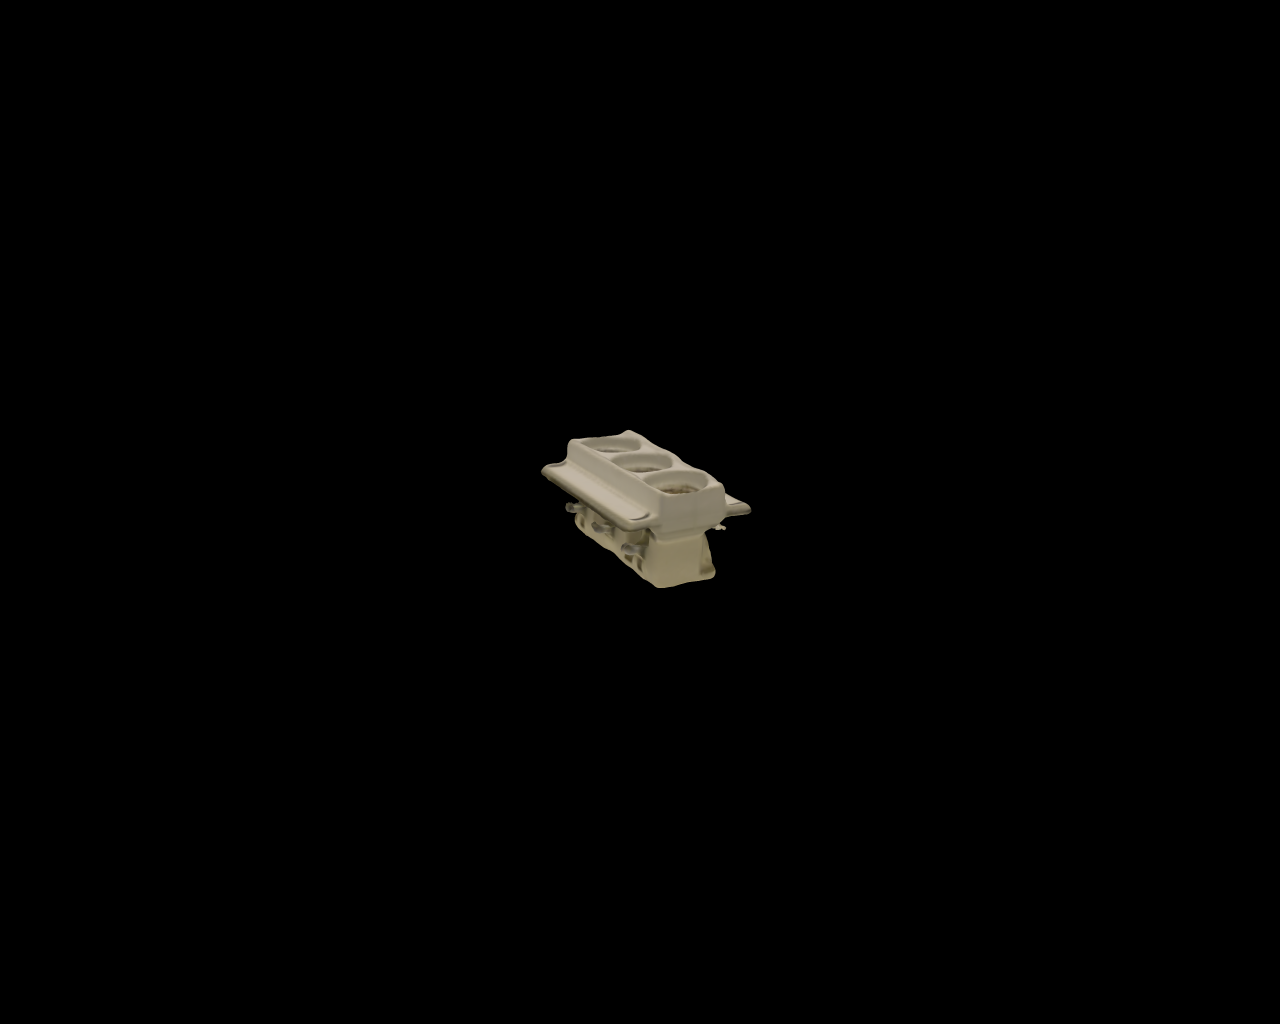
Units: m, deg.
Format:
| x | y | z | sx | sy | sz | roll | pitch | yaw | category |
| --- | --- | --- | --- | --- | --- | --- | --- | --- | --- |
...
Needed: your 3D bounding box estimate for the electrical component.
| x | y | z | sx | sy | sz | roll | pitch | yaw | category |
| --- | --- | --- | --- | --- | --- | --- | --- | --- | --- |
| 0.001 | -0.003 | 0.650 | 0.079 | 0.063 | 0.121 | -10 | 23 | -26 | electrical component |
